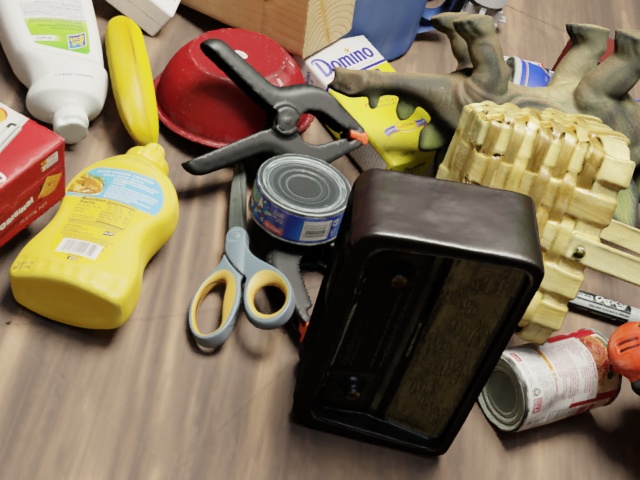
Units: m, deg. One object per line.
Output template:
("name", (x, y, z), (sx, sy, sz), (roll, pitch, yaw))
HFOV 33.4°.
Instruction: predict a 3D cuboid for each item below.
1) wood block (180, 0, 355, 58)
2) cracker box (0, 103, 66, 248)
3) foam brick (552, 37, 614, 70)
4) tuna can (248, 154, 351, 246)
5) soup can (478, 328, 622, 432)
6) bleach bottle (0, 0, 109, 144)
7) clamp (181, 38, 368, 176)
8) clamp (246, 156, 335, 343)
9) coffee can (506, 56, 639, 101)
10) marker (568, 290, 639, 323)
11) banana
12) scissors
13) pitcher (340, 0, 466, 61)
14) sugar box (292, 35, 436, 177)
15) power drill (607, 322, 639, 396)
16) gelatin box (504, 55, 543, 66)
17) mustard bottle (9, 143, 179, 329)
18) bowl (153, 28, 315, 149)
("wood block", (-0.072, -0.274, 1.088), (0.206, 0.091, 0.090), (28, 43, 23))
("cracker box", (-0.330, -0.059, 0.821), (0.214, 0.072, 0.164), (29, 49, 17))
("foam brick", (0.292, -0.184, 1.184), (0.053, 0.078, 0.051), (17, 45, -9))
("tuna can", (-0.016, -0.036, 0.914), (0.086, 0.034, 0.086), (10, 40, -9))
("soup can", (0.189, 0.116, 0.884), (0.102, 0.069, 0.068), (-10, 54, -27))
("bleach bottle", (-0.259, -0.192, 0.996), (0.102, 0.068, 0.251), (-5, 54, -21))
("clamp", (-0.040, -0.115, 0.953), (0.171, 0.120, 0.039), (0, 5, -24))
("clamp", (-0.006, 0.001, 0.935), (0.164, 0.036, 0.209), (17, 45, 1))
("coffee can", (0.243, -0.117, 1.087), (0.140, 0.103, 0.102), (18, 46, -5))
("marker", (0.269, 0.064, 0.994), (0.121, 0.020, 0.020), (17, 46, -5))
("banana", (-0.178, -0.155, 0.989), (0.037, 0.070, 0.198), (-6, 52, -15))
("scissors", (-0.053, 0.006, 0.896), (0.096, 0.016, 0.201), (2, 50, 19))
("pitcher", (0.082, -0.310, 1.101), (0.145, 0.243, 0.149), (44, 55, 15))
("sugar box", (0.052, -0.131, 1.068), (0.093, 0.048, 0.176), (-18, 60, -34))
("power drill", (0.301, 0.171, 0.857), (0.184, 0.057, 0.187), (28, 43, -43))
("gelatin box", (0.205, -0.169, 1.171), (0.089, 0.030, 0.073), (10, 46, -12))
("mustard bottle", (-0.169, -0.016, 0.872), (0.096, 0.058, 0.191), (12, 45, 9))
("bowl", (-0.080, -0.154, 1.014), (0.162, 0.055, 0.162), (6, 41, -5))
